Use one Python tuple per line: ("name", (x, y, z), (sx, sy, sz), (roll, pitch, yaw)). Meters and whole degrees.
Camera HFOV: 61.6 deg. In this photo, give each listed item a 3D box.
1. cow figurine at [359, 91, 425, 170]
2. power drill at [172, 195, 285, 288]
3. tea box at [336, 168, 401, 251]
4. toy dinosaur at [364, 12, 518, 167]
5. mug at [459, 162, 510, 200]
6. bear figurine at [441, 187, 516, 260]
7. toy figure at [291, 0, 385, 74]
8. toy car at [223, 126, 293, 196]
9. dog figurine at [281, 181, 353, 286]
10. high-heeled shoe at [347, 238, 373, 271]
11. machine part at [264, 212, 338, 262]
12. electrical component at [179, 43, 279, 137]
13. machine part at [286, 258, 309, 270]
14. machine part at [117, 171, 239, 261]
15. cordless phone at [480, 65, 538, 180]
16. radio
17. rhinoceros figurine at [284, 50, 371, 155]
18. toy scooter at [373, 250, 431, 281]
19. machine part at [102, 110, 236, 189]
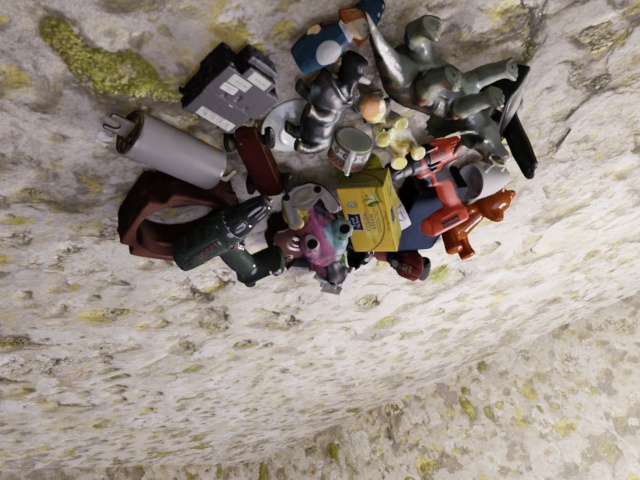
("cow figurine", (0.121, -0.213, 0.975), (0.068, 0.098, 0.167), (-32, 131, 14))
("power drill", (-0.147, 0.012, 1.035), (0.232, 0.086, 0.207), (-26, 153, 15))
("tea box", (0.103, -0.058, 1.085), (0.098, 0.068, 0.169), (-2, 132, 22))
("toy dinosaur", (0.184, -0.257, 0.898), (0.404, 0.131, 0.192), (21, 159, -29))
("mug", (0.385, -0.148, 1.225), (0.107, 0.081, 0.109), (-13, 148, -31))
("bear figurine", (0.401, -0.050, 1.341), (0.196, 0.132, 0.120), (-28, 152, 28))
("toy figure", (0.031, -0.305, 0.800), (0.154, 0.058, 0.064), (-29, 169, 14))
("toy car", (-0.110, -0.146, 0.987), (0.089, 0.053, 0.202), (-2, 150, 12))
("dog figurine", (-0.002, -0.003, 1.130), (0.108, 0.191, 0.219), (-28, 161, -9))
("high-heeled shoe", (0.076, 0.020, 1.296), (0.145, 0.086, 0.248), (-53, 158, 17))
("machine part", (-0.040, -0.019, 1.230), (0.179, 0.056, 0.179), (-14, 149, -9))
("electrical component", (-0.132, -0.234, 0.828), (0.134, 0.058, 0.114), (-33, 148, 24))
("machine part", (-0.042, 0.046, 1.353), (0.139, 0.039, 0.084), (7, 137, -33))
("machine part", (-0.270, -0.047, 1.035), (0.201, 0.087, 0.201), (12, 138, -38))
("cordless phone", (0.365, -0.214, 0.995), (0.089, 0.184, 0.146), (-11, 149, -3))
("radio", (0.241, -0.067, 1.268), (0.131, 0.073, 0.229), (-5, 142, -20))
("rhinoceros figurine", (0.015, -0.221, 0.888), (0.112, 0.073, 0.190), (3, 135, -31))
("toy scooter", (0.201, 0.044, 1.383), (0.135, 0.184, 0.075), (15, 106, -11))
("machine part", (-0.243, -0.145, 0.892), (0.079, 0.079, 0.243), (-35, 145, 27))
